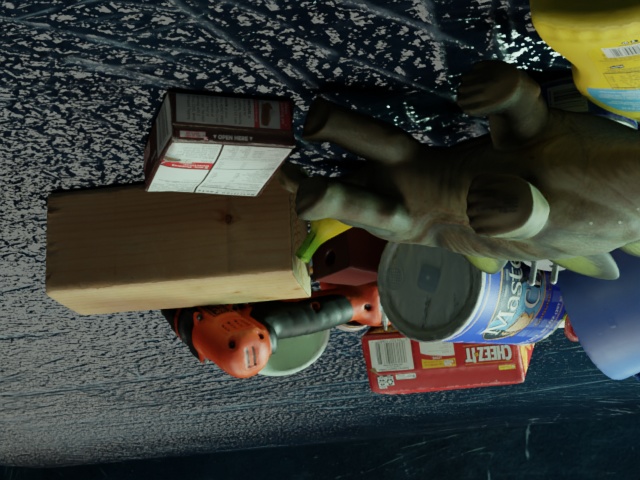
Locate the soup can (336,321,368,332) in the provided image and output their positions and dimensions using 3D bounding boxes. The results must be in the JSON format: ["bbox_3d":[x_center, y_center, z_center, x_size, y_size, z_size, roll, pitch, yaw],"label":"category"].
[{"bbox_3d":[0.035,0.060,1.118,0.068,0.068,0.102,-2,172,-1],"label":"soup can"}]

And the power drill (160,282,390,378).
[{"bbox_3d":[-0.042,0.062,0.989,0.187,0.057,0.185,-16,-158,-24],"label":"power drill"}]

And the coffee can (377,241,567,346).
[{"bbox_3d":[0.131,0.036,0.890,0.103,0.103,0.140,-17,164,40],"label":"coffee can"}]

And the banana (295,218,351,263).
[{"bbox_3d":[0.060,-0.023,0.889,0.197,0.070,0.037,-3,-148,-39],"label":"banana"}]

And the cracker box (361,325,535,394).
[{"bbox_3d":[0.152,0.105,1.189,0.164,0.072,0.213,-7,-172,17],"label":"cracker box"}]

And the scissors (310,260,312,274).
[{"bbox_3d":[-0.007,0.001,1.042,0.096,0.016,0.202,0,163,-8],"label":"scissors"}]

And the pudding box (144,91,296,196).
[{"bbox_3d":[-0.074,-0.066,0.763,0.090,0.039,0.114,1,165,-18],"label":"pudding box"}]

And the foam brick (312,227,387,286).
[{"bbox_3d":[0.026,-0.004,0.920,0.051,0.078,0.053,8,161,-37],"label":"foam brick"}]

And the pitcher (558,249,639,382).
[{"bbox_3d":[0.327,0.026,0.847,0.243,0.145,0.149,-23,147,33],"label":"pitcher"}]

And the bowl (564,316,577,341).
[{"bbox_3d":[0.335,0.067,1.110,0.162,0.055,0.162,-24,145,-19],"label":"bowl"}]

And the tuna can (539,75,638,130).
[{"bbox_3d":[0.178,-0.084,0.749,0.086,0.034,0.086,-2,164,-1],"label":"tuna can"}]

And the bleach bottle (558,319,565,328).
[{"bbox_3d":[0.236,0.031,1.105,0.103,0.068,0.250,-14,158,27],"label":"bleach bottle"}]

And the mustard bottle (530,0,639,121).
[{"bbox_3d":[0.191,-0.111,0.614,0.096,0.058,0.191,-9,162,25],"label":"mustard bottle"}]

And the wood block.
[{"bbox_3d":[-0.118,0.005,0.904,0.206,0.091,0.090,-5,164,8],"label":"wood block"}]
